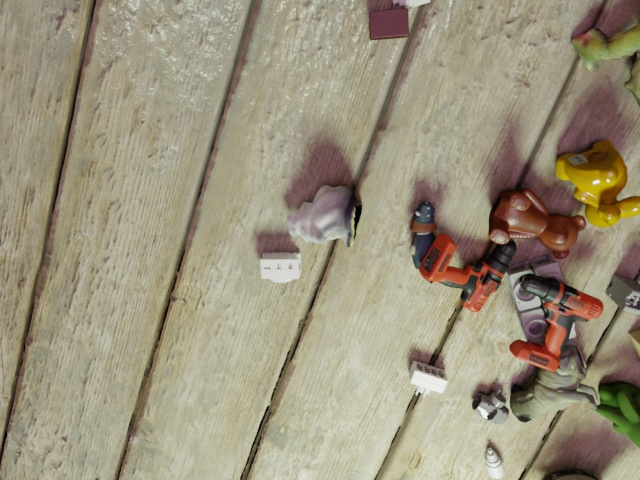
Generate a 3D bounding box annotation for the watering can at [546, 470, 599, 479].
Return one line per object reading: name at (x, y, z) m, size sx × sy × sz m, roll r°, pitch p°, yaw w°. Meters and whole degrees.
watering can at (0.654, 0.620, 1.192) m, size 0.347 × 0.224 × 0.104 m, roll -14°, pitch 88°, yaw 9°

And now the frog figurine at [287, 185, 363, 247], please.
frog figurine at (0.003, -0.056, 1.123) m, size 0.159 × 0.121 × 0.139 m, roll 7°, pitch 74°, yaw 12°

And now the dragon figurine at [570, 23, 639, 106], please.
dragon figurine at (0.702, -0.362, 0.992) m, size 0.410 × 0.125 × 0.237 m, roll 14°, pitch 125°, yaw 3°
